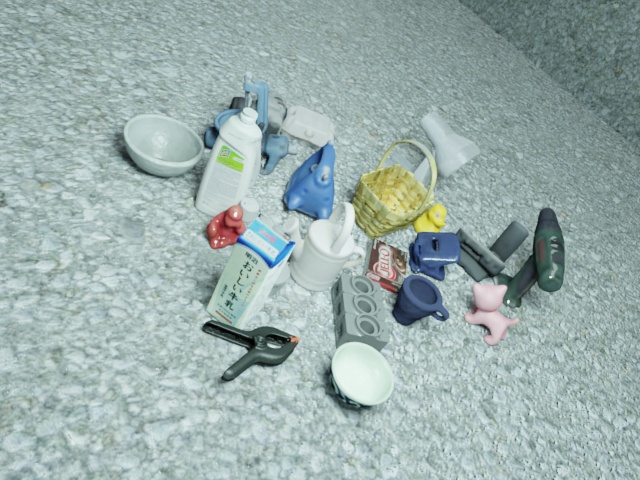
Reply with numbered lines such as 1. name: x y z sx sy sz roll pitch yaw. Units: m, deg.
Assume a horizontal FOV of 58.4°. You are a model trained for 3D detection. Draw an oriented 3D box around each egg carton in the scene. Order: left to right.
1. egg carton: -0.032 -0.295 1.521 0.150 0.069 0.107 20 41 -13

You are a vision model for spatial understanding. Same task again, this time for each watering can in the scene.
1. watering can: 0.011 0.006 1.135 0.173 0.194 0.100 0 48 -32

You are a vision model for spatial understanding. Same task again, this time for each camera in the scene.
1. camera: -0.158 -0.331 1.454 0.137 0.100 0.143 17 41 -17

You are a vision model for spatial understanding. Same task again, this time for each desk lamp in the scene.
1. desk lamp: 0.299 -0.226 1.545 0.203 0.213 0.118 43 41 14

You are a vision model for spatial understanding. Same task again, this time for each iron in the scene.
1. iron: 0.001 -0.163 1.346 0.119 0.141 0.258 22 40 -11

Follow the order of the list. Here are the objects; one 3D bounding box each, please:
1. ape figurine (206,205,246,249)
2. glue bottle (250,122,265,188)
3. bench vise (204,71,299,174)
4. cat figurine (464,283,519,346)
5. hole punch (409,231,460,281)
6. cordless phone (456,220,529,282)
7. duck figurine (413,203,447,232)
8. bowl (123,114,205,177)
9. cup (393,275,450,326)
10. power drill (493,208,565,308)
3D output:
1. ape figurine: -0.180 -0.032 1.134 0.078 0.092 0.076 20 40 -13
2. glue bottle: -0.156 -0.188 1.248 0.078 0.173 0.037 4 46 -29
3. bench vise: -0.141 -0.272 1.309 0.208 0.219 0.121 8 44 -25
4. cat figurine: 0.385 0.153 1.278 0.127 0.117 0.067 46 42 18
5. hole punch: 0.271 0.028 1.358 0.101 0.091 0.108 20 40 -13
6. cordless phone: 0.416 -0.001 1.406 0.147 0.185 0.094 41 40 13
7. duck figurine: 0.287 -0.057 1.461 0.078 0.086 0.104 5 46 -28
8. bowl: -0.335 -0.187 1.211 0.168 0.074 0.167 18 41 -16
9. cup: 0.204 0.142 1.193 0.117 0.095 0.092 40 40 11
10. power drill: 0.511 0.057 1.387 0.076 0.208 0.229 21 40 -11
